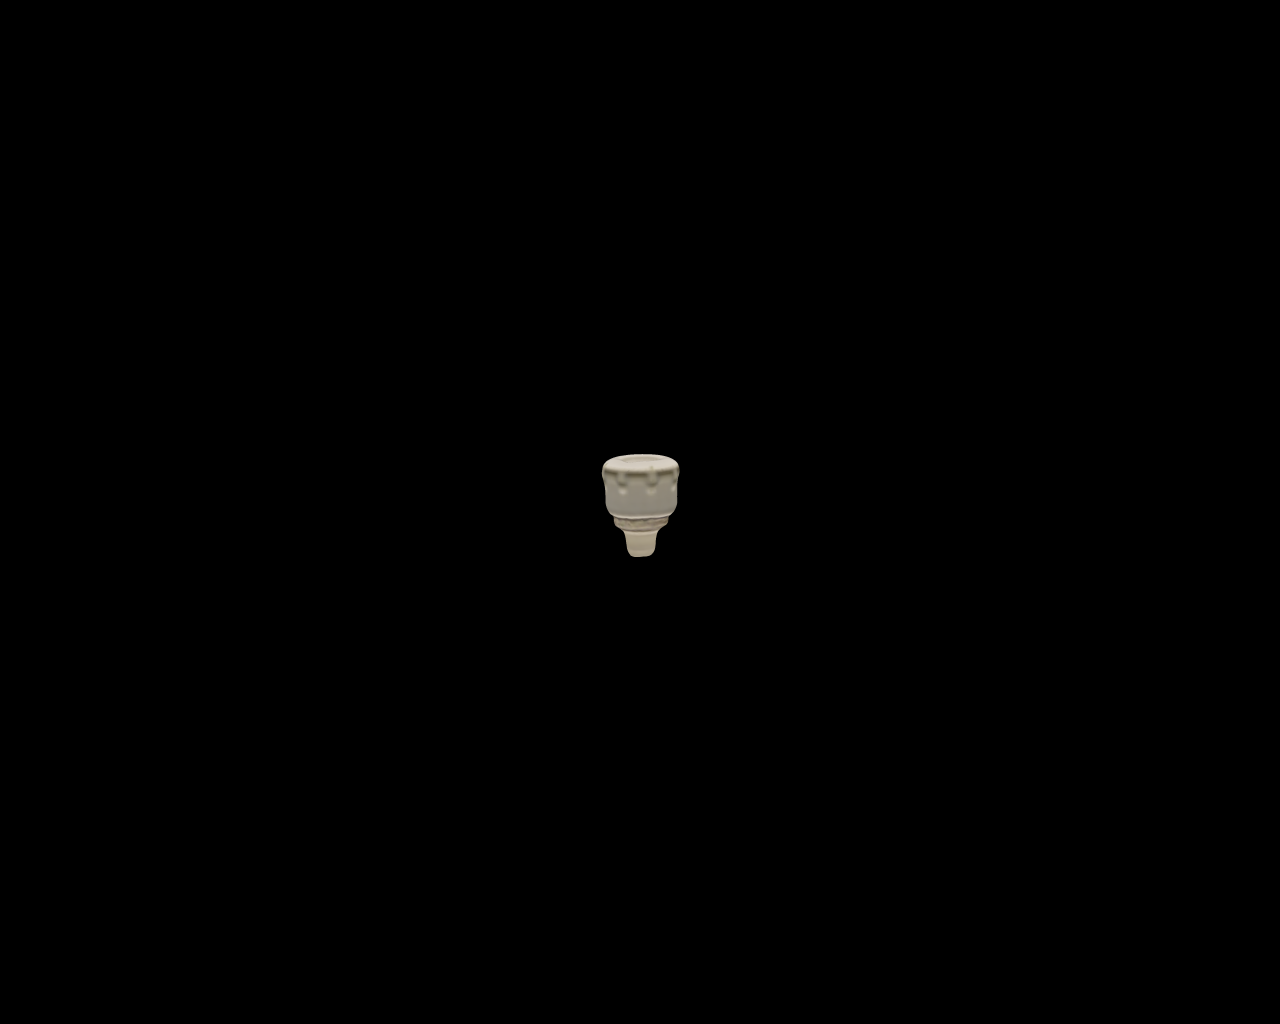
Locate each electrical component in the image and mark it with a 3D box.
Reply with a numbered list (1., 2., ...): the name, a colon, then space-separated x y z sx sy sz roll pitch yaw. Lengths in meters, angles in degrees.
1. electrical component: 0.001 -0.003 0.650 0.048 0.062 0.048 0 11 0
